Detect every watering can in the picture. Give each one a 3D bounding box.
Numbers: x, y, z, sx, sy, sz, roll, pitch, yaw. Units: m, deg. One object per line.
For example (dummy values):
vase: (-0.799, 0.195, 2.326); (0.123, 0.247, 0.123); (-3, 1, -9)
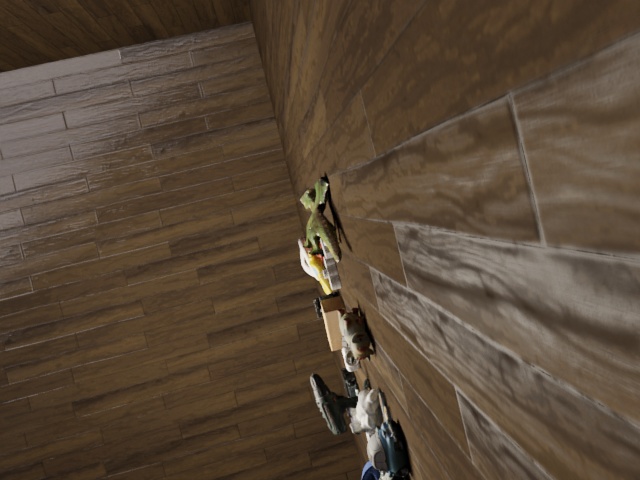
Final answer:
watering can: (-0.015, 0.121, 2.384); (0.342, 0.104, 0.228); (61, -171, -23)

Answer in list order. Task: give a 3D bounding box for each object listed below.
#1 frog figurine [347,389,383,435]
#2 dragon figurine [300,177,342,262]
frog figurine: (0.166, 0.543, 1.669); (0.157, 0.123, 0.139); (-59, 0, 21)
dragon figurine: (0.005, -0.085, 1.681); (0.413, 0.122, 0.240); (-148, 52, -71)
